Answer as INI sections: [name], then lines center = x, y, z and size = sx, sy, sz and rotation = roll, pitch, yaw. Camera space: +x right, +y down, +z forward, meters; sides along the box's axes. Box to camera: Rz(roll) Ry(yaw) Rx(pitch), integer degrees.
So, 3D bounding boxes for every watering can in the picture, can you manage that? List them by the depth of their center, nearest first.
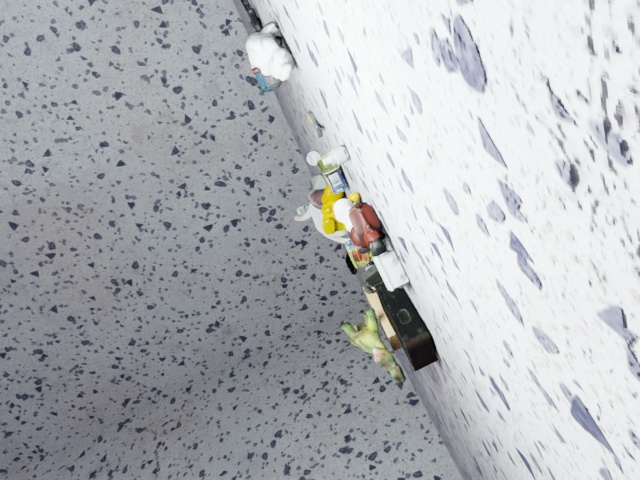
[watering can]
center = 0.006, -0.099, 1.975
size = 0.350, 0.105, 0.219
rotation = 23, 140, 37

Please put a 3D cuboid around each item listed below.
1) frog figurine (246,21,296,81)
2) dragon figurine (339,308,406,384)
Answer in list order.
[frog figurine]
center = -0.134, -0.493, 1.402
size = 0.135, 0.123, 0.162
rotation = 120, 139, -66
[dragon figurine]
center = 0.172, 0.338, 1.578
size = 0.245, 0.122, 0.406
rotation = 57, 179, 15
